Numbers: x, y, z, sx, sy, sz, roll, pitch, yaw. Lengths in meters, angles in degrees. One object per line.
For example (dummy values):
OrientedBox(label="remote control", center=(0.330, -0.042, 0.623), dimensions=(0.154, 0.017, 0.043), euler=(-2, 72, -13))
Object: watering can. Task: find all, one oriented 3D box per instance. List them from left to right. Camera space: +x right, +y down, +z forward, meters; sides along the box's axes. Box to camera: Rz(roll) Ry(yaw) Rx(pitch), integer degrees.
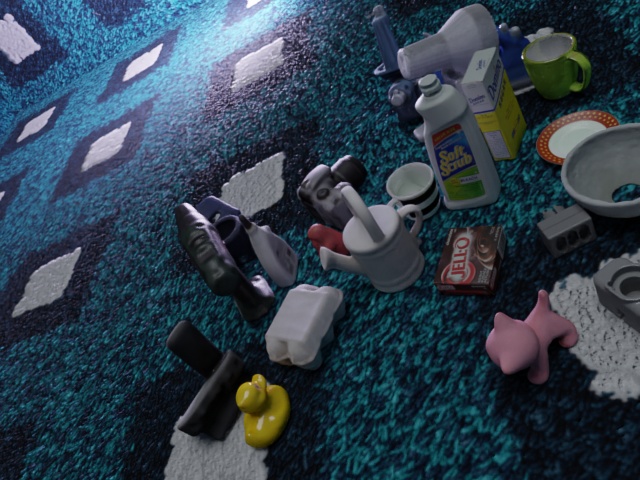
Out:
OrientedBox(label="watering can", center=(0.082, -0.004, 0.919), dimensions=(0.173, 0.195, 0.100), euler=(-47, 39, -13))

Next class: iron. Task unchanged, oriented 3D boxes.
OrientedBox(label="iron", center=(0.332, -0.378, 1.154), dimensions=(0.257, 0.142, 0.119), euler=(3, 53, 40))

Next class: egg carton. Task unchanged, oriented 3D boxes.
OrientedBox(label="egg carton", center=(-0.023, 0.142, 0.953), dimensions=(0.107, 0.070, 0.150), euler=(1, 51, 38))

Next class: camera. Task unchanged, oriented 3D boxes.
OrientedBox(label="camera", center=(0.036, -0.106, 1.137), dimensions=(0.137, 0.101, 0.142), euler=(-47, 39, -13))

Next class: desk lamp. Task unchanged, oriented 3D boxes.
OrientedBox(label="desk lamp", center=(0.248, -0.307, 1.086), dimensions=(0.203, 0.214, 0.117), euler=(-34, 38, 4))

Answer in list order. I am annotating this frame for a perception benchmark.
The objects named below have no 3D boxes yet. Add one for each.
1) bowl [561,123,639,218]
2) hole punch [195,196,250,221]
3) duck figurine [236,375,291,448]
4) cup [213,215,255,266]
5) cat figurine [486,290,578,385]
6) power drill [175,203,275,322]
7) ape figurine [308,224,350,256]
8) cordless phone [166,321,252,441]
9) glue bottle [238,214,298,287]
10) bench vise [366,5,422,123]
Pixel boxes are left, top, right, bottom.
OrientedBox(label="bowl", center=(0.441, -0.088, 0.824), dimensions=(0.167, 0.075, 0.167), euler=(-21, 41, 20))
OrientedBox(label="hole punch", center=(-0.230, -0.036, 1.279), dimensions=(0.100, 0.091, 0.109), euler=(12, 59, 44))
OrientedBox(label="duck figurine", center=(-0.097, 0.258, 0.878), dimensions=(0.077, 0.086, 0.104), euler=(-10, 45, 31))
OrientedBox(label="cup", center=(-0.181, 0.021, 1.180), dimensions=(0.091, 0.095, 0.118), euler=(-11, 45, 29))
OrientedBox(label="cat figurine", center=(0.256, 0.121, 0.718), dimensions=(0.128, 0.118, 0.067), euler=(-49, 39, -15))
OrientedBox(label="power drill", center=(-0.177, 0.048, 1.055), dimensions=(0.075, 0.209, 0.229), euler=(-39, 38, -2))
OrientedBox(label="ape figurine", center=(0.010, 0.004, 1.051), dimensions=(0.076, 0.092, 0.078), euler=(-15, 43, 26))
OrientedBox(label="cordless phone", center=(-0.202, 0.222, 0.914), dimensions=(0.093, 0.186, 0.148), euler=(6, 55, 41))
OrientedBox(label="glue bottle", center=(-0.099, 0.011, 1.062), dimensions=(0.037, 0.174, 0.078), euler=(-17, 42, 24))
OrientedBox(label="bench vise", center=(0.172, -0.377, 1.212), dimensions=(0.121, 0.220, 0.207), euler=(-27, 39, 13))
